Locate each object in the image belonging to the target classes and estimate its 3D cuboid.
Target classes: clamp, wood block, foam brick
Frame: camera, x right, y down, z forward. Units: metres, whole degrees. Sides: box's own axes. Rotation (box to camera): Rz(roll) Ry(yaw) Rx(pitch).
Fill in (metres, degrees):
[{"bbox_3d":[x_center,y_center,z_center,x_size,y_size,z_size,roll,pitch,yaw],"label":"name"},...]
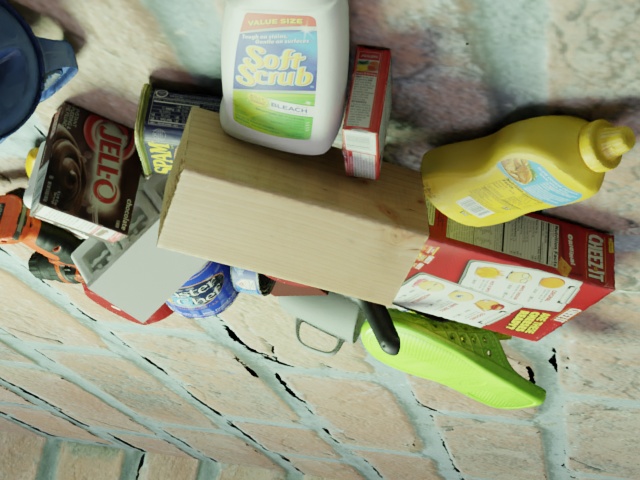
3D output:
[{"bbox_3d":[0.053,0.057,1.165,0.171,0.120,0.039,33,120,15],"label":"clamp"},{"bbox_3d":[-0.023,-0.027,0.895,0.206,0.090,0.091,15,128,-13],"label":"wood block"},{"bbox_3d":[-0.031,0.034,1.256,0.078,0.051,0.053,-3,155,31],"label":"foam brick"}]

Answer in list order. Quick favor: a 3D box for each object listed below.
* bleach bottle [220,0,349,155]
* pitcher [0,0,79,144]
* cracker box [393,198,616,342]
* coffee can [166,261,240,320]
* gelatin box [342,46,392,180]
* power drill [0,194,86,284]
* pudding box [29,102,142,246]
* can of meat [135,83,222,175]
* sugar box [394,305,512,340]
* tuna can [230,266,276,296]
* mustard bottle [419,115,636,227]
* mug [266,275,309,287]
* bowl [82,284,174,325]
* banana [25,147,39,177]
[{"bbox_3d":[-0.030,-0.152,0.753,0.102,0.068,0.251,16,157,8],"label":"bleach bottle"},{"bbox_3d":[-0.320,-0.117,0.917,0.149,0.145,0.243,32,157,-19],"label":"pitcher"},{"bbox_3d":[0.167,0.025,1.094,0.213,0.072,0.164,15,153,-12],"label":"cracker box"},{"bbox_3d":[-0.150,0.021,1.208,0.103,0.103,0.140,7,159,11],"label":"coffee can"},{"bbox_3d":[0.037,-0.098,0.842,0.030,0.073,0.089,8,160,7],"label":"gelatin box"},{"bbox_3d":[-0.333,0.005,1.263,0.185,0.057,0.187,-5,160,37],"label":"power drill"},{"bbox_3d":[-0.218,-0.062,1.008,0.089,0.113,0.039,21,153,-27],"label":"pudding box"},{"bbox_3d":[-0.116,-0.093,0.956,0.084,0.057,0.102,7,160,0],"label":"can of meat"},{"bbox_3d":[0.151,0.075,1.282,0.094,0.048,0.176,-7,154,40],"label":"sugar box"},{"bbox_3d":[-0.070,0.018,1.186,0.034,0.086,0.086,7,159,14],"label":"tuna can"},{"bbox_3d":[0.178,-0.061,0.890,0.096,0.058,0.192,31,153,-29],"label":"mustard bottle"},{"bbox_3d":[-0.007,0.001,1.115,0.117,0.081,0.093,11,160,-1],"label":"mug"},{"bbox_3d":[-0.253,0.066,1.391,0.162,0.055,0.162,24,164,7],"label":"bowl"},{"bbox_3d":[-0.266,-0.050,1.177,0.070,0.037,0.197,-17,149,27],"label":"banana"}]
